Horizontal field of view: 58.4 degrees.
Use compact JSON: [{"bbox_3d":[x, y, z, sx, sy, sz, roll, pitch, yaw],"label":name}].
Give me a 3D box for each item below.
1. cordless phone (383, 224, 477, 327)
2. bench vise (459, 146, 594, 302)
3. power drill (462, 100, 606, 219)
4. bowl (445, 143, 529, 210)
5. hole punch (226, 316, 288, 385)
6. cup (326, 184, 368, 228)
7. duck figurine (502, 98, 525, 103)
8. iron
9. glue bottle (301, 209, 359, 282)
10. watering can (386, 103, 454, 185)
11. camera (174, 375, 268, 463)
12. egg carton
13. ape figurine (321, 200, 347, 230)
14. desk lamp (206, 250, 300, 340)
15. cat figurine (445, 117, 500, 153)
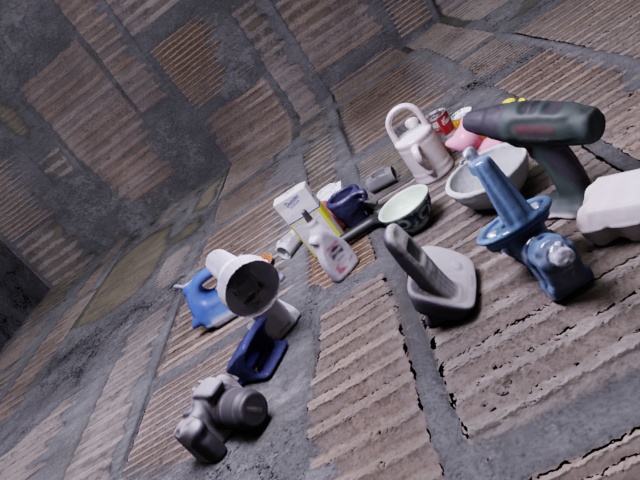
[{"bbox_3d":[0.167,0.030,0.900,0.094,0.185,0.147,-26,23,26],"label":"cordless phone"},{"bbox_3d":[0.287,-0.036,0.800,0.121,0.220,0.207,-41,21,-12],"label":"bench vise"},{"bbox_3d":[0.355,-0.134,0.918,0.076,0.209,0.228,-46,23,-24],"label":"power drill"},{"bbox_3d":[0.330,-0.110,1.095,0.167,0.075,0.167,-31,21,14],"label":"bowl"},{"bbox_3d":[-0.136,0.216,1.118,0.100,0.091,0.109,-20,26,37],"label":"hole punch"},{"bbox_3d":[0.085,-0.078,1.386,0.117,0.095,0.092,-15,30,44],"label":"cup"},{"bbox_3d":[0.425,-0.269,1.266,0.104,0.086,0.077,-40,21,-8],"label":"duck figurine"},{"bbox_3d":[-0.231,0.108,1.426,0.258,0.142,0.118,-33,21,11],"label":"iron"},{"bbox_3d":[0.011,0.004,1.217,0.078,0.173,0.037,-48,24,-26],"label":"glue bottle"},{"bbox_3d":[0.226,-0.237,1.361,0.101,0.194,0.172,-36,21,2],"label":"watering can"},{"bbox_3d":[-0.166,0.296,0.982,0.136,0.101,0.143,-14,30,45],"label":"camera"},{"bbox_3d":[0.439,-0.048,0.799,0.150,0.069,0.107,-13,31,46],"label":"egg carton"},{"bbox_3d":[0.026,-0.062,1.450,0.077,0.092,0.076,-16,29,43],"label":"ape figurine"},{"bbox_3d":[-0.142,0.113,1.174,0.118,0.214,0.202,-43,22,-16],"label":"desk lamp"},{"bbox_3d":[0.342,-0.214,1.235,0.127,0.118,0.067,-12,32,48],"label":"cat figurine"}]
